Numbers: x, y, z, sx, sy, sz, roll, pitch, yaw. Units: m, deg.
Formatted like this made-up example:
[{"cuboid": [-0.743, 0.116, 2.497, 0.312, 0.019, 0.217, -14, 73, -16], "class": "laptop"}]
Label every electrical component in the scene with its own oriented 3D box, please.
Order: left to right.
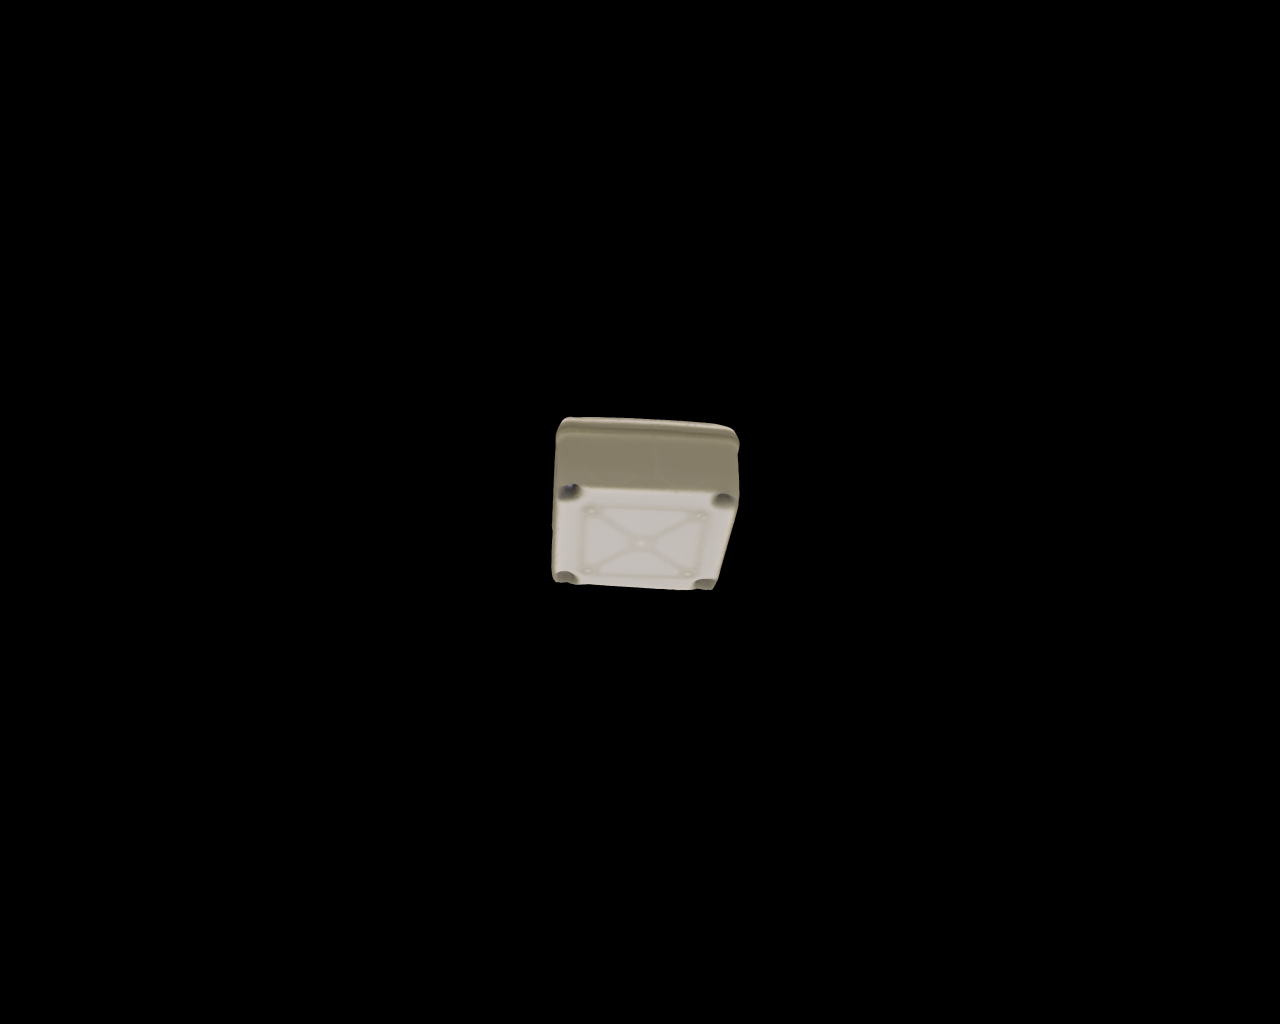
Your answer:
[{"cuboid": [0.001, -0.003, 0.650, 0.109, 0.056, 0.108, 3, -37, -4], "class": "electrical component"}]
